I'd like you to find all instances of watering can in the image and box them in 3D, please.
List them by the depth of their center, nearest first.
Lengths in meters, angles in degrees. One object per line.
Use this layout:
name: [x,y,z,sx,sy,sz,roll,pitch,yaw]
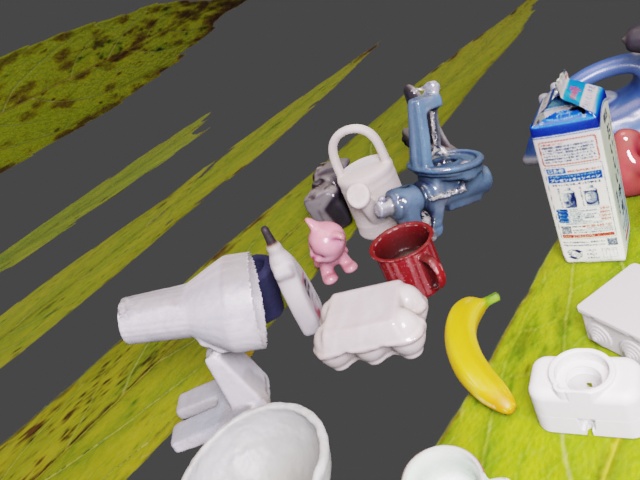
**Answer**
watering can: [0.081,-0.102,0.963,0.101,0.194,0.172,-26,27,1]

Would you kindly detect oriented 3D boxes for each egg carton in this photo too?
egg carton: [0.066,0.110,0.738,0.150,0.069,0.107,-15,29,21]

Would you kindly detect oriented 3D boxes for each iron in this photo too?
iron: [0.441,-0.219,0.915,0.257,0.142,0.118,-17,28,18]

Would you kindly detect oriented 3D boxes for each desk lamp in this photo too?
desk lamp: [-0.137,0.134,0.712,0.203,0.214,0.118,-24,27,5]

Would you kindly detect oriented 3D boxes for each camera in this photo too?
camera: [0.054,-0.101,1.090,0.136,0.101,0.143,-9,32,31]

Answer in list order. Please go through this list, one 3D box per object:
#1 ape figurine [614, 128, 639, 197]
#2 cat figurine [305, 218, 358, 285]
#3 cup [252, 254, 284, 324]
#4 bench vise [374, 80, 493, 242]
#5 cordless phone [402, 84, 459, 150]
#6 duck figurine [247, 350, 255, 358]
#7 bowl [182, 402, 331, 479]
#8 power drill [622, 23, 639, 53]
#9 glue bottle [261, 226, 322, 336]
ape figurine: [0.428,-0.112,0.789,0.076,0.092,0.077,-27,27,-2]
cat figurine: [0.008,0.003,0.925,0.067,0.118,0.127,-29,27,-4]
cup: [-0.103,0.080,0.913,0.092,0.095,0.117,-31,27,-9]
bench vise: [0.170,-0.118,0.885,0.121,0.220,0.208,6,41,46]
cordless phone: [0.196,-0.217,1.078,0.094,0.185,0.147,-26,27,0]
duck figurine: [-0.143,0.135,0.858,0.077,0.086,0.104,-24,27,5]
bowl: [-0.055,0.253,0.583,0.167,0.075,0.167,-20,27,11]
power drill: [0.531,-0.207,0.738,0.228,0.209,0.076,-9,32,31]
glue bottle: [-0.044,0.052,0.821,0.037,0.173,0.078,-23,27,7]
